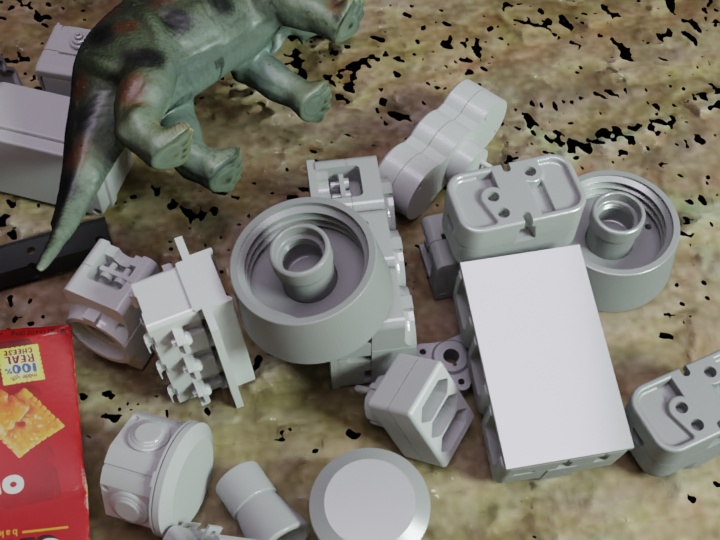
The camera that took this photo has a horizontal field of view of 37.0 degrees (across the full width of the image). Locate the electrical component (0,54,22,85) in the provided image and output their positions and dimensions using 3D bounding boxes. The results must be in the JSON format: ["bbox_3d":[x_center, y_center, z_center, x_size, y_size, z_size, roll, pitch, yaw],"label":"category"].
[{"bbox_3d":[-0.331,-0.151,0.916,0.057,0.078,0.058,-20,96,10],"label":"electrical component"}]

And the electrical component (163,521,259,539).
[{"bbox_3d":[-0.104,0.201,0.696,0.064,0.042,0.081,34,95,42],"label":"electrical component"}]

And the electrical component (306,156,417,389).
[{"bbox_3d":[0.000,0.000,0.807,0.062,0.089,0.150,-6,58,-4],"label":"electrical component"}]

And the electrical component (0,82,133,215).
[{"bbox_3d":[-0.251,-0.097,0.876,0.113,0.078,0.057,14,56,9],"label":"electrical component"}]

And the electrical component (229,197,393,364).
[{"bbox_3d":[-0.035,0.001,0.718,0.108,0.060,0.108,-4,59,7],"label":"electrical component"}]

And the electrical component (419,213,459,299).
[{"bbox_3d":[0.097,-0.013,0.838,0.089,0.050,0.055,-11,59,-7],"label":"electrical component"}]

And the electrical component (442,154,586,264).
[{"bbox_3d":[0.111,-0.040,0.788,0.095,0.059,0.053,-13,59,-9],"label":"electrical component"}]

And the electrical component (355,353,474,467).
[{"bbox_3d":[0.029,0.096,0.766,0.077,0.065,0.047,8,53,40],"label":"electrical component"}]

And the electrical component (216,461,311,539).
[{"bbox_3d":[-0.069,0.163,0.735,0.044,0.044,0.065,-31,58,-18],"label":"electrical component"}]

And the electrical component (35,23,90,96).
[{"bbox_3d":[-0.230,-0.158,0.902,0.062,0.096,0.061,10,59,6],"label":"electrical component"}]

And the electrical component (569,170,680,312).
[{"bbox_3d":[0.197,-0.028,0.841,0.108,0.060,0.108,0,59,0],"label":"electrical component"}]

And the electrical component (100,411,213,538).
[{"bbox_3d":[-0.136,0.137,0.729,0.051,0.080,0.080,13,59,15],"label":"electrical component"}]

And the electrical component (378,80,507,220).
[{"bbox_3d":[0.080,-0.092,0.886,0.074,0.052,0.138,35,64,20],"label":"electrical component"}]

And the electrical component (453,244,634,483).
[{"bbox_3d":[0.126,0.068,0.765,0.089,0.061,0.150,-9,69,-5],"label":"electrical component"}]

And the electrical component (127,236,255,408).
[{"bbox_3d":[-0.118,0.044,0.761,0.063,0.121,0.078,-21,60,-10],"label":"electrical component"}]

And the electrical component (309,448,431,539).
[{"bbox_3d":[0.007,0.165,0.727,0.080,0.051,0.080,0,58,0],"label":"electrical component"}]

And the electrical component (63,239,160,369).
[{"bbox_3d":[-0.178,0.030,0.789,0.050,0.089,0.055,22,61,13],"label":"electrical component"}]

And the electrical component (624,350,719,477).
[{"bbox_3d":[0.235,0.103,0.759,0.095,0.059,0.053,-21,60,-13],"label":"electrical component"}]
